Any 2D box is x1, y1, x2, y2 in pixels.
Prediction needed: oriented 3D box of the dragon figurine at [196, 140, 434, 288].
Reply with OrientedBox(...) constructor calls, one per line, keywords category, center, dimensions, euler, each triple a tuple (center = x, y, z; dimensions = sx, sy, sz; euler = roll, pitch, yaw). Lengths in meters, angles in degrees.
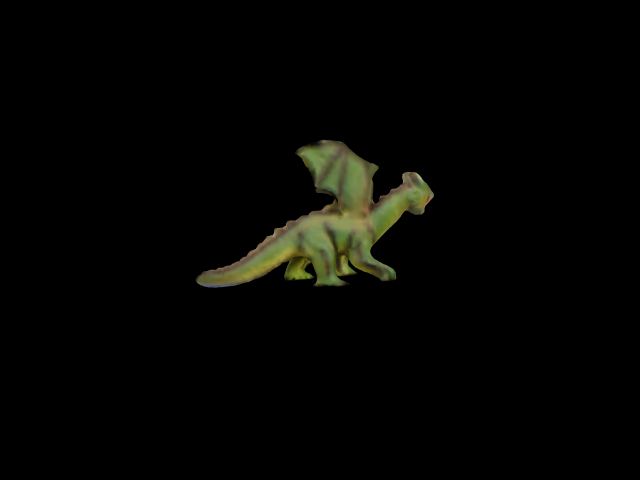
OrientedBox(category="dragon figurine", center=(0.003, -0.043, 0.850), dimensions=(0.411, 0.241, 0.123), euler=(-2, 8, -14))
